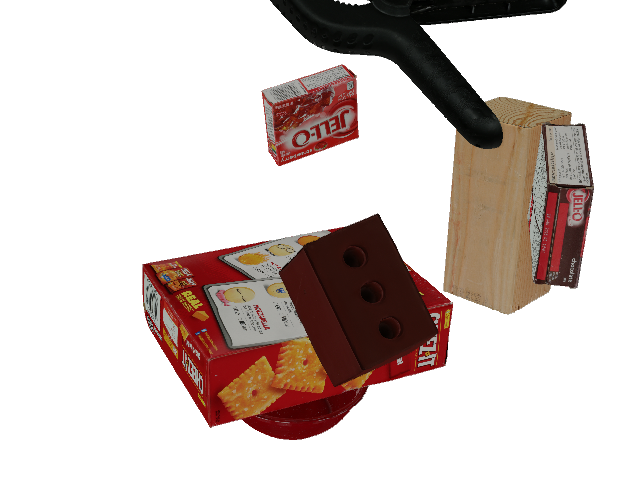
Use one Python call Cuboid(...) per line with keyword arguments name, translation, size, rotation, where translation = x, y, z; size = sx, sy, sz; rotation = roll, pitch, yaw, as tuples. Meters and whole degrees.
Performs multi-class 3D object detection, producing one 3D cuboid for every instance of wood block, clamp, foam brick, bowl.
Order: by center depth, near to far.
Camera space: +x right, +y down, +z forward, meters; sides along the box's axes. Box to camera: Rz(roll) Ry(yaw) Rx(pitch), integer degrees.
Cuboid(name="foam brick", translation=(0.020, 0.035, 0.605), size=(0.052, 0.078, 0.051), rotation=(-23, -9, -25))
Cuboid(name="clamp", translation=(0.051, -0.143, 0.709), size=(0.210, 0.164, 0.036), rotation=(16, -38, 6))
Cuboid(name="bowl", translation=(-0.031, 0.157, 1.111), size=(0.162, 0.055, 0.162), rotation=(2, 30, -1))
Cuboid(name="wood block", translation=(0.199, -0.039, 1.146), size=(0.090, 0.206, 0.090), rotation=(20, 28, 37))

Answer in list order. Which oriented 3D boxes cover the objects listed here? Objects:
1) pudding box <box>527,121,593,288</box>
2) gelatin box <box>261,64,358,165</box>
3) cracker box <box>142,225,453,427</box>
Cuboid(name="pudding box", translation=(0.188, -0.030, 0.839), size=(0.039, 0.090, 0.113), rotation=(5, 32, 5))
Cuboid(name="gelatin box", translation=(-0.008, -0.119, 1.012), size=(0.089, 0.073, 0.030), rotation=(-20, 46, -16))
Cuboid(name="cracker box", translation=(-0.023, 0.065, 0.895), size=(0.213, 0.072, 0.164), rotation=(-10, 29, -24))
